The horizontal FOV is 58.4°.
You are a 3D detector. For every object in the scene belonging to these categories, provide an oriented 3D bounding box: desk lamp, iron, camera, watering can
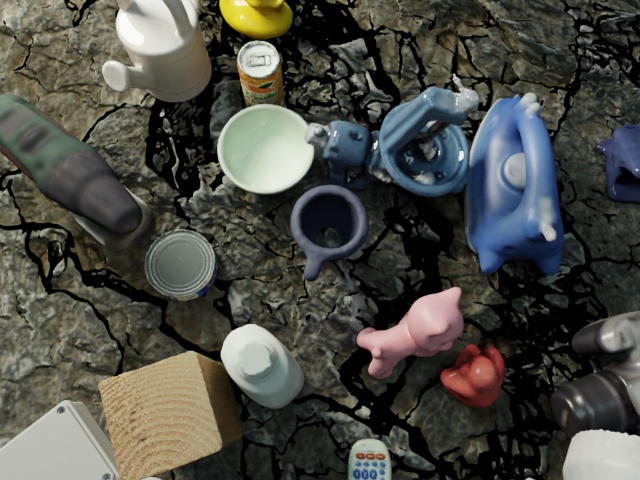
[{"bbox_3d":[0.262,0.295,0.564,0.118,0.213,0.203,29,75,6],"label":"desk lamp"},{"bbox_3d":[0.251,-0.091,0.710,0.118,0.141,0.258,1,74,-2],"label":"iron"},{"bbox_3d":[0.340,0.167,0.662,0.137,0.101,0.143,-18,76,-7],"label":"camera"},{"bbox_3d":[-0.200,-0.255,0.712,0.101,0.194,0.173,7,74,0],"label":"watering can"}]

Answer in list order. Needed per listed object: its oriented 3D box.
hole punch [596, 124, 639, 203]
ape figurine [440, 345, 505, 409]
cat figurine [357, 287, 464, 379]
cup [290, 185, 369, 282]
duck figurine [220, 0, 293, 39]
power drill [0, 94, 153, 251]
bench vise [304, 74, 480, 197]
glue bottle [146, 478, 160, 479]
[{"bbox_3d":[0.436,-0.107,0.748,0.108,0.091,0.101,2,74,-1],"label":"hole punch"},{"bbox_3d":[0.182,0.157,0.663,0.078,0.092,0.076,-8,75,-4],"label":"ape figurine"},{"bbox_3d":[0.111,0.107,0.661,0.128,0.118,0.067,-25,76,-9],"label":"cat figurine"},{"bbox_3d":[0.006,0.002,0.699,0.091,0.095,0.118,18,74,3],"label":"cup"},{"bbox_3d":[-0.090,-0.335,0.795,0.104,0.086,0.077,15,74,2],"label":"duck figurine"},{"bbox_3d":[-0.264,-0.060,0.647,0.229,0.208,0.076,38,76,8],"label":"power drill"},{"bbox_3d":[0.091,-0.109,0.668,0.207,0.220,0.121,-9,75,-4],"label":"bench vise"},{"bbox_3d":[-0.193,0.286,0.570,0.037,0.173,0.078,7,74,0],"label":"glue bottle"}]
